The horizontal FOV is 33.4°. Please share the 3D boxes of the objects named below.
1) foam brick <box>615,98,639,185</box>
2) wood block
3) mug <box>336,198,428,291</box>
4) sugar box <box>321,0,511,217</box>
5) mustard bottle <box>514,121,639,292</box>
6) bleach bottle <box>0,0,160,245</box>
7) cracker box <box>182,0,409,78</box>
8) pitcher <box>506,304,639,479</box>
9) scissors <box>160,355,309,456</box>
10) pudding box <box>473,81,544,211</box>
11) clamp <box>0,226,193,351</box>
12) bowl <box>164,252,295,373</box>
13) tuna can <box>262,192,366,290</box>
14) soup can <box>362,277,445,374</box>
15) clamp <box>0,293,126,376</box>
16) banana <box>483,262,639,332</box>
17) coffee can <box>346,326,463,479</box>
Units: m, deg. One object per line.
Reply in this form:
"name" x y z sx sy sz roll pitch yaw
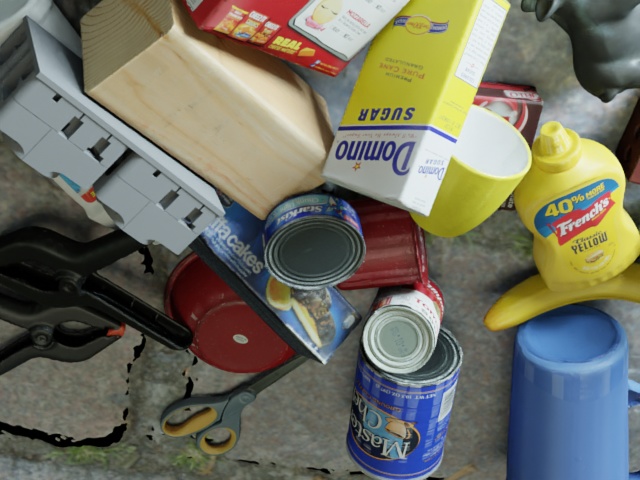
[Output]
"foam brick" 0.300 -0.090 0.931 0.051 0.053 0.078 9 124 -8
"wood block" -0.082 -0.114 0.847 0.090 0.091 0.205 -31 137 22
"mug" 0.054 0.005 0.982 0.081 0.093 0.117 -7 163 10
"sugar box" 0.072 -0.115 0.834 0.048 0.093 0.176 22 90 -46
"mustard bottle" 0.223 -0.035 0.941 0.096 0.058 0.191 -23 136 7
"bleach bottle" -0.199 -0.093 0.913 0.103 0.068 0.250 -27 125 15
"cracker box" 0.018 -0.228 0.769 0.214 0.072 0.163 -45 151 25
"pitcher" 0.265 0.187 1.092 0.145 0.149 0.243 22 133 37
"scissors" -0.075 0.179 1.140 0.202 0.016 0.096 -21 126 16
"pudding box" 0.138 -0.084 0.939 0.090 0.039 0.113 5 126 -5
"clamp" -0.218 0.039 0.991 0.210 0.036 0.164 3 135 19
"bowl" -0.075 0.079 1.045 0.162 0.055 0.162 0 126 0
"tuna can" -0.006 0.001 0.899 0.086 0.034 0.086 -4 134 -4
"soup can" 0.078 0.076 0.992 0.068 0.102 0.068 3 106 11
"clamp" -0.280 0.097 1.063 0.171 0.039 0.120 6 127 -5
"banana" 0.256 0.052 1.026 0.198 0.069 0.037 -2 145 10
"coffee can" 0.083 0.162 1.079 0.102 0.103 0.140 3 126 -3
